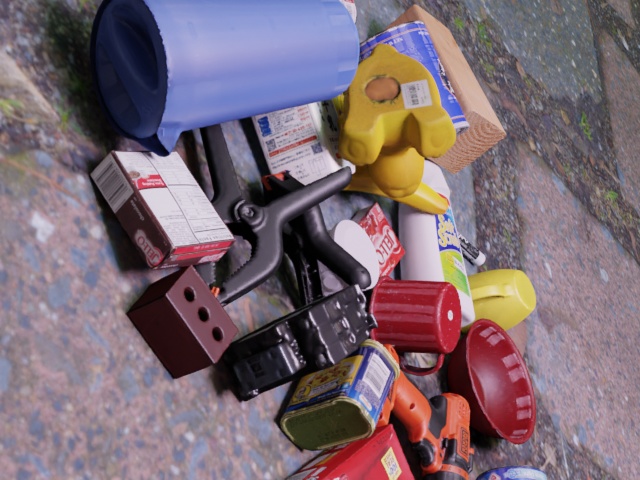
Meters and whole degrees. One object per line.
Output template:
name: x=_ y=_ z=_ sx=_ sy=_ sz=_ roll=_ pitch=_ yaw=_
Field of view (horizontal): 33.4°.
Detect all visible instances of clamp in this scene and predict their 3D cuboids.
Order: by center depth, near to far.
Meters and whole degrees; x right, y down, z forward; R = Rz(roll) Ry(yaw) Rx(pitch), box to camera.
clamp: x=-0.061 y=-0.021 z=1.031 sx=0.164 sy=0.036 sz=0.210 roll=17 pitch=63 yaw=-7
clamp: x=-0.007 y=0.001 z=1.091 sx=0.039 sy=0.120 sz=0.171 roll=-18 pitch=81 yaw=-40

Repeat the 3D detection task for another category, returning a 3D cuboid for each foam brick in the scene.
foam brick: x=-0.119 y=0.072 z=0.934 sx=0.078 sy=0.051 sz=0.053 roll=56 pitch=34 yaw=-16

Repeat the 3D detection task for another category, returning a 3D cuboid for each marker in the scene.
marker: x=0.185 y=-0.002 z=1.454 sx=0.121 sy=0.020 sz=0.020 roll=38 pitch=42 yaw=-36

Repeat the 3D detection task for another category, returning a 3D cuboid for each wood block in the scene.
wood block: x=0.153 y=-0.202 z=1.422 sx=0.090 sy=0.091 sz=0.206 roll=24 pitch=36 yaw=-46

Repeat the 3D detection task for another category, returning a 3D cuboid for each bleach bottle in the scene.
bleach bottle: x=0.135 y=-0.013 z=1.350 sx=0.102 sy=0.068 sz=0.251 roll=31 pitch=44 yaw=-46

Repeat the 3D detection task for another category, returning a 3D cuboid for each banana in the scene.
banana: x=0.067 y=-0.064 z=1.274 sx=0.197 sy=0.037 sz=0.070 roll=5 pitch=50 yaw=-36

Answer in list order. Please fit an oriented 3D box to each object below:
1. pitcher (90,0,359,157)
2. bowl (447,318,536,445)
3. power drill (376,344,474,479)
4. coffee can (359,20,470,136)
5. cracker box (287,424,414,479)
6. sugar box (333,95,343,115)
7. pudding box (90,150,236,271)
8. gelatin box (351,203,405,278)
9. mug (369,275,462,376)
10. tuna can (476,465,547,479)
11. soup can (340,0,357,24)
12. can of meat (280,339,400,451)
pitcher: x=-0.085 y=-0.184 z=1.005 sx=0.242 sy=0.149 sz=0.145 roll=-15 pitch=46 yaw=-39
bowl: x=0.206 y=0.182 z=1.332 sx=0.161 sy=0.055 sz=0.162 roll=33 pitch=45 yaw=-41
power drill: x=0.099 y=0.216 z=1.158 sx=0.187 sy=0.057 sz=0.184 roll=45 pitch=37 yaw=-33
coffee can: x=0.107 y=-0.179 z=1.292 sx=0.102 sy=0.103 sz=0.140 roll=-16 pitch=82 yaw=-57
cracker box: x=0.049 y=0.305 z=1.011 sx=0.163 sy=0.072 sz=0.214 roll=-21 pitch=88 yaw=-57
sugar box: x=0.037 y=-0.138 z=1.302 sx=0.176 sy=0.048 sz=0.093 roll=25 pitch=50 yaw=-45
pudding box: x=-0.139 y=-0.029 z=0.956 sx=0.089 sy=0.039 sz=0.113 roll=-7 pitch=59 yaw=-57
gelatin box: x=0.060 y=0.007 z=1.257 sx=0.073 sy=0.030 sz=0.089 roll=60 pitch=33 yaw=-11
mug: x=0.111 y=0.098 z=1.206 sx=0.093 sy=0.082 sz=0.117 roll=-26 pitch=113 yaw=-61
tuna can: x=0.227 y=0.297 z=1.261 sx=0.086 sy=0.086 sz=0.034 roll=32 pitch=44 yaw=-41
soup can: x=-0.008 y=-0.279 z=1.307 sx=0.102 sy=0.069 sz=0.068 roll=-6 pitch=75 yaw=-57
can of meat: x=0.018 y=0.153 z=1.037 sx=0.057 sy=0.102 sz=0.083 roll=53 pitch=37 yaw=-19
